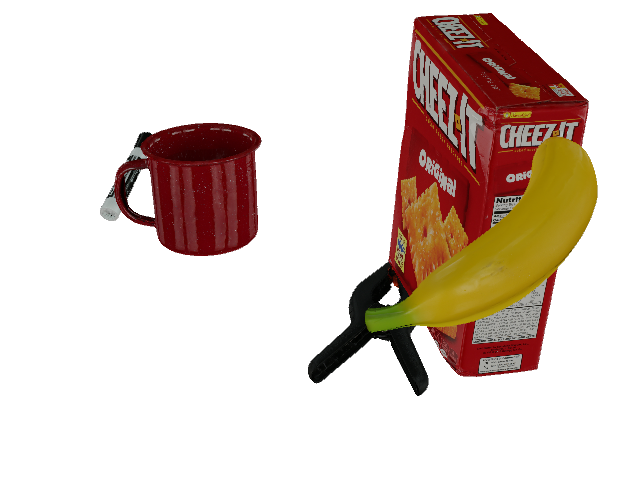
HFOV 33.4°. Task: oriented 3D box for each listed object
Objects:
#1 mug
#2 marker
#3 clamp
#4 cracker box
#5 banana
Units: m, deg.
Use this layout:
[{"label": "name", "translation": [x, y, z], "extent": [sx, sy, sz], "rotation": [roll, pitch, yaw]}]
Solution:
[{"label": "mug", "translation": [-0.103, -0.039, 0.840], "extent": [0.117, 0.081, 0.093], "rotation": [-4, 25, -6]}, {"label": "marker", "translation": [-0.193, -0.068, 1.077], "extent": [0.020, 0.121, 0.020], "rotation": [9, -43, 8]}, {"label": "clamp", "translation": [0.071, 0.090, 1.093], "extent": [0.120, 0.171, 0.039], "rotation": [16, -38, 17]}, {"label": "cracker box", "translation": [0.110, -0.034, 0.771], "extent": [0.072, 0.214, 0.164], "rotation": [-6, 33, -14]}, {"label": "banana", "translation": [0.103, -0.009, 0.555], "extent": [0.070, 0.037, 0.197], "rotation": [15, 38, 36]}]
